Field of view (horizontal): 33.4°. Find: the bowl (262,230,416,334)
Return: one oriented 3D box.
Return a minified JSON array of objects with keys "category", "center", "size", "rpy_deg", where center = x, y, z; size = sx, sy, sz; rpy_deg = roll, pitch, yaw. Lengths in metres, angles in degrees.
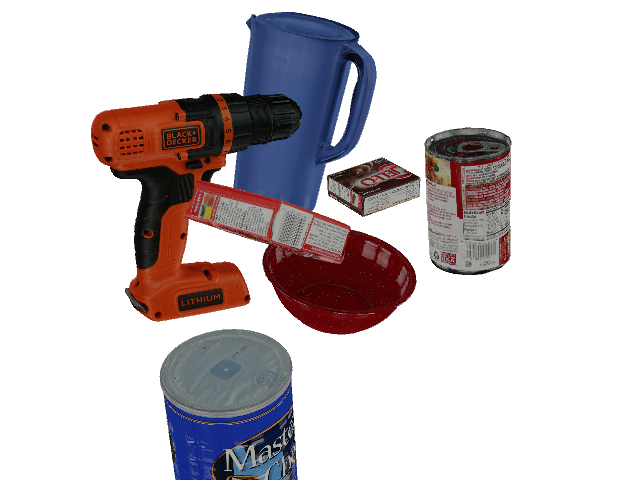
[{"category":"bowl","center":[0.017,0.050,1.121],"size":[0.162,0.055,0.162],"rpy_deg":[6,32,-4]}]

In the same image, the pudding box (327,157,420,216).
[{"category":"pudding box","center":[0.080,-0.081,1.603],"size":[0.113,0.039,0.090],"rpy_deg":[-22,35,-30]}]

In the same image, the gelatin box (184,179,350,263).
[{"category":"gelatin box","center":[-0.033,-0.011,0.710],"size":[0.073,0.030,0.089],"rpy_deg":[16,-2,34]}]

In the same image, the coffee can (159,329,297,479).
[{"category":"coffee can","center":[-0.071,0.157,0.860],"size":[0.103,0.140,0.103],"rpy_deg":[-2,32,1]}]

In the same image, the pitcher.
[{"category":"pitcher","center":[-0.030,-0.152,1.319],"size":[0.144,0.243,0.149],"rpy_deg":[5,23,-15]}]

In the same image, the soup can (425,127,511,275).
[{"category":"soup can","center":[0.120,-0.031,0.859],"size":[0.068,0.102,0.068],"rpy_deg":[-4,25,2]}]

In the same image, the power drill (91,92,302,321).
[{"category":"power drill","center":[-0.101,-0.033,0.918],"size":[0.184,0.188,0.057],"rpy_deg":[-9,21,-24]}]
